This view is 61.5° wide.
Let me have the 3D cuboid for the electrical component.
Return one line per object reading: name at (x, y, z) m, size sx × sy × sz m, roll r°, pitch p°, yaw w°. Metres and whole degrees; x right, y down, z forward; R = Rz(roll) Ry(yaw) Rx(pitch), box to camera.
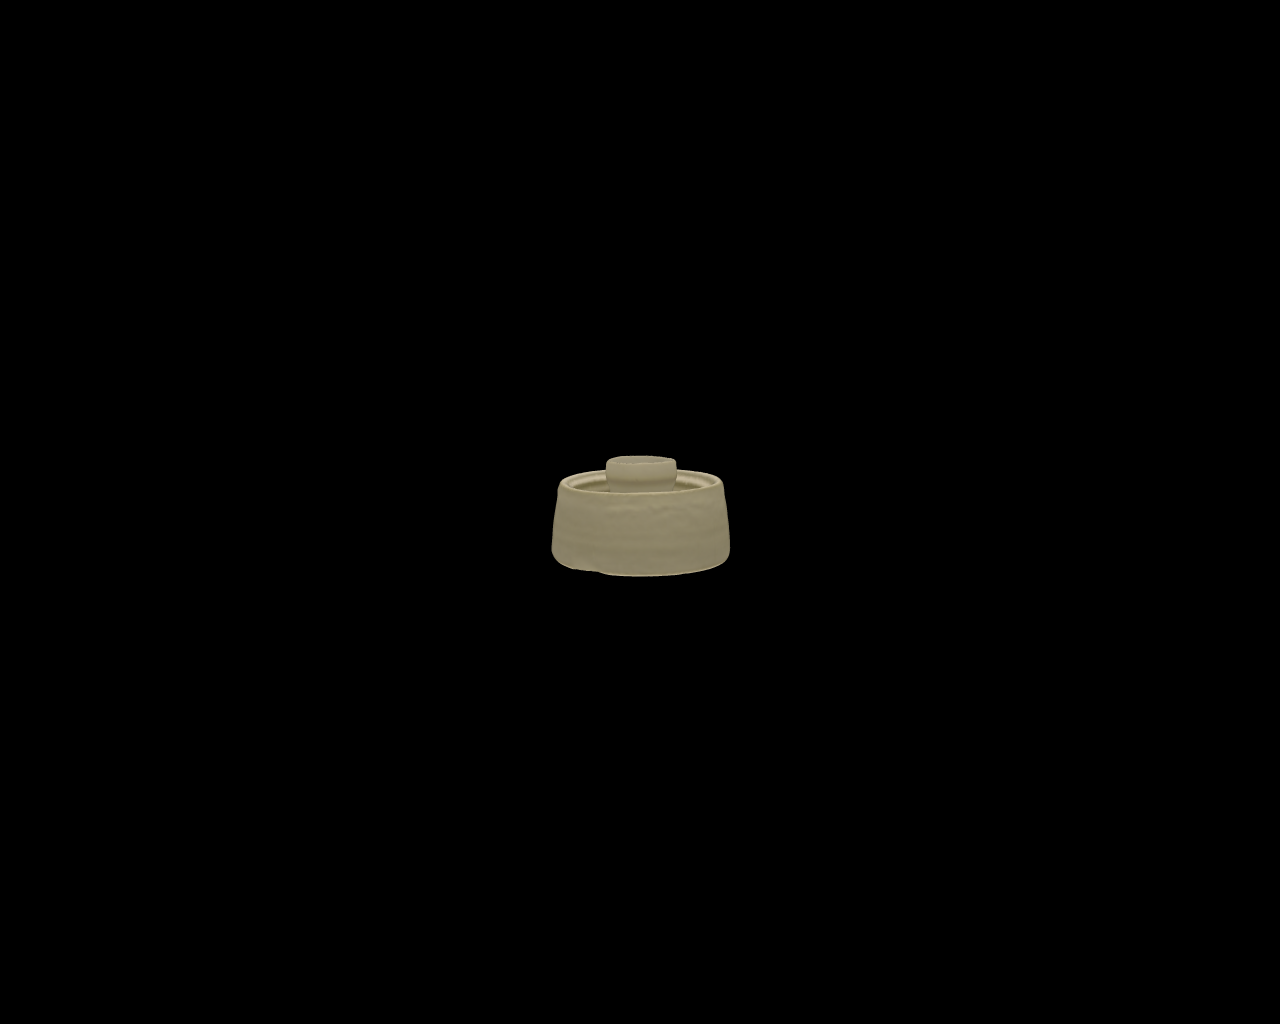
electrical component at (0.001, -0.003, 0.650) m, size 0.108 × 0.060 × 0.108 m, roll 0°, pitch 11°, yaw 0°
